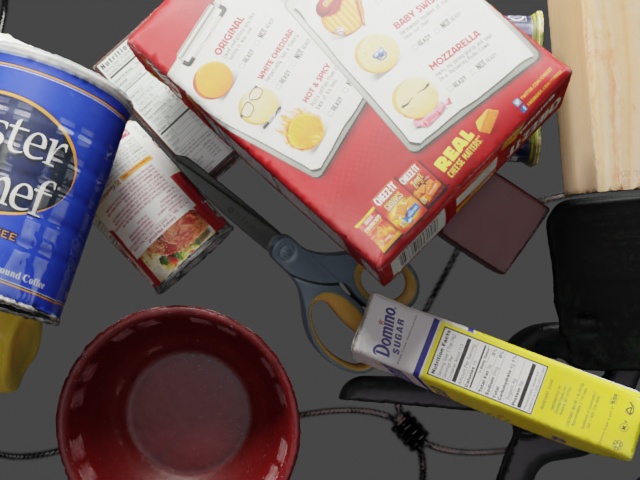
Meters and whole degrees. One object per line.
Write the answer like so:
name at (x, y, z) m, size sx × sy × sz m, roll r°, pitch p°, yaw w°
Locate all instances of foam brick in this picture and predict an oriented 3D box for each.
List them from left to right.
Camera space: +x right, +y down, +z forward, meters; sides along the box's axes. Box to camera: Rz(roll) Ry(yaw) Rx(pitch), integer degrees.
foam brick at (0.109, -0.013, 0.707) m, size 0.051 × 0.078 × 0.053 m, roll 34°, pitch 91°, yaw -1°

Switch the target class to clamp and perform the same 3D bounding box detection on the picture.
clamp at (0.129, 0.113, 0.730) m, size 0.210 × 0.036 × 0.164 m, roll -40°, pitch 85°, yaw -2°

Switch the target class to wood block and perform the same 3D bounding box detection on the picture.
wood block at (0.205, -0.136, 0.696) m, size 0.090 × 0.091 × 0.206 m, roll -5°, pitch 91°, yaw 0°

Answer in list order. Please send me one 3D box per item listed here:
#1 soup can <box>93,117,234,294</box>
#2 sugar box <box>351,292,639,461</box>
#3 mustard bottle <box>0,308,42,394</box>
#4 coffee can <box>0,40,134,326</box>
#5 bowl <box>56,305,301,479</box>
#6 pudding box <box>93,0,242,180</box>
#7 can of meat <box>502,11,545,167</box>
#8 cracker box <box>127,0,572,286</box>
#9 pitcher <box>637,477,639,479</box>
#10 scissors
soup can at (-0.117, -0.023, 0.716) m, size 0.068 × 0.068 × 0.102 m, roll -42°, pitch 89°, yaw 2°
sugar box at (0.107, 0.087, 0.669) m, size 0.176 × 0.093 × 0.048 m, roll 18°, pitch 81°, yaw 7°
mustard bottle at (-0.283, 0.036, 0.708) m, size 0.191 × 0.096 × 0.058 m, roll 23°, pitch 61°, yaw 1°
coffee can at (-0.180, -0.032, 0.627) m, size 0.103 × 0.103 × 0.140 m, roll 17°, pitch 79°, yaw 0°
bowl at (-0.093, 0.123, 0.725) m, size 0.162 × 0.055 × 0.162 m, roll 0°, pitch 92°, yaw 1°
pudding box at (-0.084, -0.105, 0.728) m, size 0.090 × 0.039 × 0.113 m, roll -42°, pitch 89°, yaw 2°
can of meat at (0.104, -0.101, 0.716) m, size 0.084 × 0.057 × 0.102 m, roll 1°, pitch 91°, yaw 3°
cracker box at (0.017, -0.102, 0.655) m, size 0.214 × 0.072 × 0.164 m, roll 42°, pitch 85°, yaw 14°
pitcher at (0.249, 0.280, 0.670) m, size 0.145 × 0.149 × 0.243 m, roll -15°, pitch 103°, yaw 46°
scissors at (-0.005, 0.001, 0.712) m, size 0.096 × 0.016 × 0.201 m, roll -36°, pitch 109°, yaw -9°
